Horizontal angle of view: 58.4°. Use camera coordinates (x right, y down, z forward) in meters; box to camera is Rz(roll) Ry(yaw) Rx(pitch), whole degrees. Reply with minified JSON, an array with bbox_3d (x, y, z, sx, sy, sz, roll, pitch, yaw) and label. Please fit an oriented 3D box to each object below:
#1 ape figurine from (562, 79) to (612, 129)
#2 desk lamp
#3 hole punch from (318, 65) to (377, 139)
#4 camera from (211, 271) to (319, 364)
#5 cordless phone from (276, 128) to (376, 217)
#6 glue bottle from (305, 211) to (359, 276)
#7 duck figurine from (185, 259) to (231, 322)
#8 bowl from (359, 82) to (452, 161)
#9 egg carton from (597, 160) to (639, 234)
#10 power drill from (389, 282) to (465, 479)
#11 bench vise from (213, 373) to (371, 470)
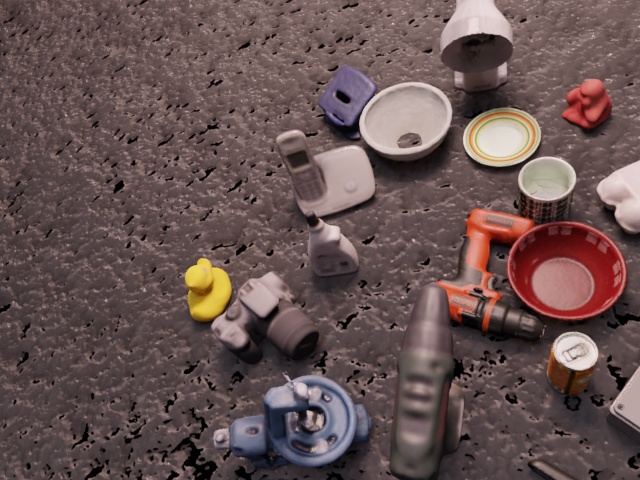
[{"bbox_3d":[0.454,-0.235,0.965,0.076,0.092,0.078,-5,59,15],"label":"ape figurine"},{"bbox_3d":[0.279,-0.364,1.024,0.117,0.214,0.203,-3,59,16],"label":"desk lamp"},{"bbox_3d":[0.056,-0.267,1.109,0.101,0.091,0.108,-41,57,-9],"label":"hole punch"},{"bbox_3d":[-0.081,0.135,0.904,0.143,0.101,0.136,-46,58,-12],"label":"camera"},{"bbox_3d":[0.009,-0.129,0.984,0.147,0.185,0.094,-20,56,5],"label":"cordless phone"},{"bbox_3d":[0.008,0.003,0.912,0.078,0.173,0.037,-7,58,13],"label":"glue bottle"},{"bbox_3d":[-0.202,0.082,0.983,0.077,0.086,0.104,0,60,17],"label":"duck figurine"},{"bbox_3d":[0.160,-0.203,1.048,0.167,0.075,0.167,-8,58,13],"label":"bowl"},{"bbox_3d":[0.508,-0.073,0.865,0.150,0.069,0.107,-24,56,2],"label":"egg carton"},{"bbox_3d":[0.139,0.196,0.734,0.075,0.209,0.230,3,61,19],"label":"power drill"},{"bbox_3d":[-0.047,0.250,0.753,0.207,0.220,0.121,-29,56,-1],"label":"bench vise"}]
